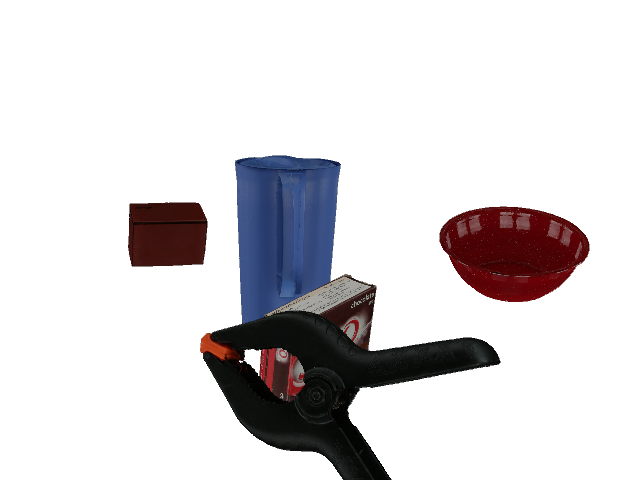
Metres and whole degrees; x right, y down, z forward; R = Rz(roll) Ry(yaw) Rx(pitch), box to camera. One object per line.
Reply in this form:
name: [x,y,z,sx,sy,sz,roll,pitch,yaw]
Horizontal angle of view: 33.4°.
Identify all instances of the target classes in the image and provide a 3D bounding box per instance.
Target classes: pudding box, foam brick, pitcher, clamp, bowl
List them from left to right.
foam brick: [-0.162,-0.007,1.126,0.078,0.051,0.053,-1,24,-14]
pitcher: [-0.044,0.016,1.351,0.145,0.243,0.148,10,14,38]
pudding box: [-0.003,0.088,0.889,0.039,0.090,0.113,23,31,30]
clamp: [0.007,0.098,0.596,0.172,0.120,0.039,11,-9,26]
bowl: [0.210,0.021,1.171,0.162,0.055,0.162,0,29,0]
